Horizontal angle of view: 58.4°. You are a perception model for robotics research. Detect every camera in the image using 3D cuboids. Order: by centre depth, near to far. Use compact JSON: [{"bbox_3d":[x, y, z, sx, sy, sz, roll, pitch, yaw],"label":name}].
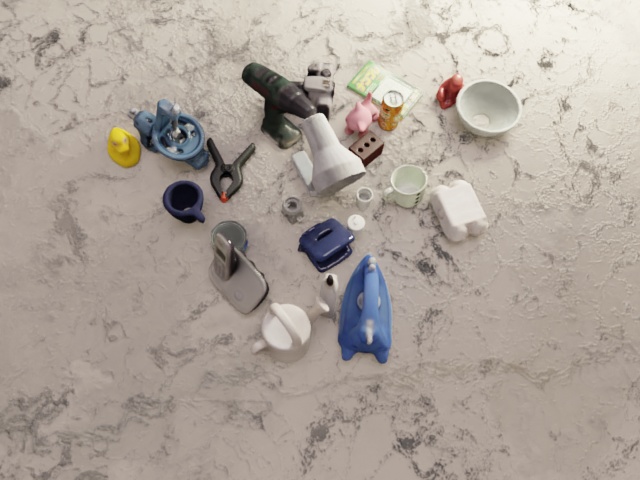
[{"bbox_3d":[-0.030,-0.389,1.465,0.137,0.101,0.143,4,67,0],"label":"camera"}]

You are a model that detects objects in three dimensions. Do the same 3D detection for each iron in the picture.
[{"bbox_3d":[0.104,0.126,1.226,0.118,0.141,0.258,4,67,0],"label":"iron"}]

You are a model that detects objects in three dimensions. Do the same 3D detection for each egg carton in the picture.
[{"bbox_3d":[0.326,-0.069,1.358,0.107,0.069,0.150,-17,68,-9],"label":"egg carton"}]

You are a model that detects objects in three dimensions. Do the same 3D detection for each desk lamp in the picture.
[{"bbox_3d":[0.010,-0.178,1.314,0.118,0.213,0.203,-24,70,-12],"label":"desk lamp"}]

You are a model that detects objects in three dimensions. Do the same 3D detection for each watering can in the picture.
[{"bbox_3d":[-0.064,0.177,1.169,0.100,0.194,0.173,33,69,12],"label":"watering can"}]

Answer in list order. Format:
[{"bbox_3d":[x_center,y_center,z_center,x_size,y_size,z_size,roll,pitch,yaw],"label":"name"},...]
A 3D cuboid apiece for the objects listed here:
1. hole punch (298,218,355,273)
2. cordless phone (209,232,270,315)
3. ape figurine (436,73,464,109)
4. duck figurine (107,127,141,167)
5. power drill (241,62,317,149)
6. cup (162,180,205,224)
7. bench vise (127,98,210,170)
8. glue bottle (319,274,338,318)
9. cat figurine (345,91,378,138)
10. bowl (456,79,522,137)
[{"bbox_3d":[0.012,0.005,1.302,0.109,0.091,0.101,-33,72,-15],"label":"hole punch"},{"bbox_3d":[-0.177,0.067,1.217,0.147,0.185,0.094,43,72,15],"label":"cordless phone"},{"bbox_3d":[0.345,-0.395,1.487,0.078,0.092,0.076,9,67,2],"label":"ape figurine"},{"bbox_3d":[-0.485,-0.239,1.391,0.077,0.086,0.104,-24,70,-12],"label":"duck figurine"},{"bbox_3d":[-0.093,-0.315,1.372,0.229,0.208,0.076,42,72,15],"label":"power drill"},{"bbox_3d":[-0.299,-0.070,1.320,0.092,0.095,0.117,-41,74,-17],"label":"cup"},{"bbox_3d":[-0.367,-0.259,1.331,0.207,0.220,0.121,11,67,3],"label":"bench vise"},{"bbox_3d":[0.019,0.106,1.214,0.037,0.173,0.078,7,67,1],"label":"glue bottle"},{"bbox_3d":[0.104,-0.313,1.428,0.067,0.118,0.128,22,68,8],"label":"cat figurine"},{"bbox_3d":[0.425,-0.325,1.470,0.167,0.075,0.167,1,67,-2],"label":"bowl"}]
